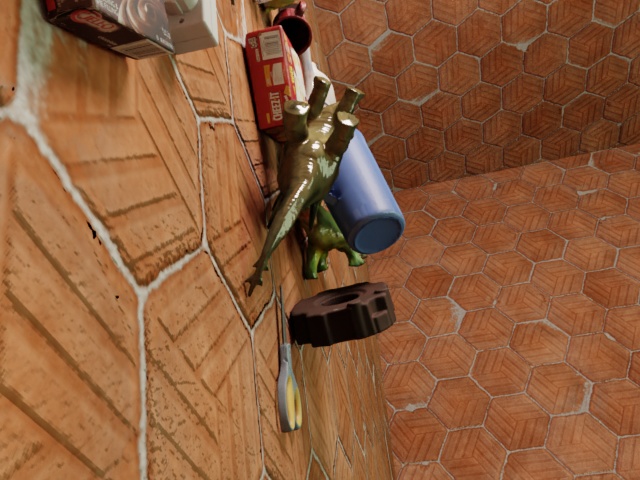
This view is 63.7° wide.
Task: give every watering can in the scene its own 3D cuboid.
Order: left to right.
[{"bbox_3d":[-0.019,-0.380,1.310,0.104,0.230,0.340,-11,-40,8],"label":"watering can"}]

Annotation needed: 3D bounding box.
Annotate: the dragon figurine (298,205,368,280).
[{"bbox_3d":[0.003,-0.054,1.081,0.122,0.242,0.413,-19,5,8],"label":"dragon figurine"}]
